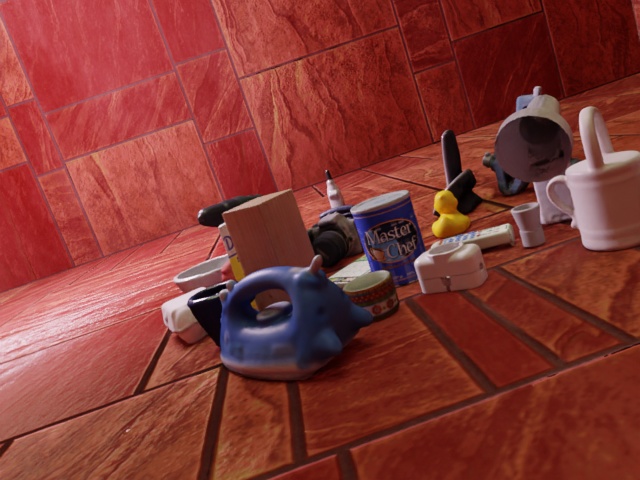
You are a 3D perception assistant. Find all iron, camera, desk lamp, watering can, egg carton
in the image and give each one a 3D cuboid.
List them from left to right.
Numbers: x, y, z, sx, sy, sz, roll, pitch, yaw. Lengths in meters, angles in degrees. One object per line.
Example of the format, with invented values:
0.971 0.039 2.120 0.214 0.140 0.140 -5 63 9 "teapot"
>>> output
-0.233 0.139 1.063 0.107 0.069 0.150 -24 12 -24 "egg carton"
-0.067 0.100 0.772 0.257 0.141 0.119 -11 13 36 "iron"
0.011 0.004 1.235 0.143 0.101 0.137 -14 12 24 "camera"
0.392 -0.138 0.988 0.117 0.214 0.204 -11 13 35 "desk lamp"
0.404 -0.093 0.794 0.172 0.194 0.101 -15 11 19 "watering can"

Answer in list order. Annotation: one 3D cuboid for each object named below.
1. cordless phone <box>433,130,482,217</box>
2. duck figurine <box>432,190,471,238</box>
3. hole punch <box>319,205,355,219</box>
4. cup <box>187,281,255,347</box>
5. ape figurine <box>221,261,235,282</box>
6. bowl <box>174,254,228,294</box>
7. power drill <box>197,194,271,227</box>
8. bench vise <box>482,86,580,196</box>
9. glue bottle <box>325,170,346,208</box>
0.295 -0.153 1.312 0.094 0.185 0.148 -13 12 30 "cordless phone"
0.257 -0.057 1.159 0.077 0.086 0.105 -14 12 24 "duck figurine"
0.063 -0.048 1.438 0.108 0.091 0.101 -14 12 23 "hole punch"
-0.146 0.121 0.929 0.117 0.095 0.092 -15 12 21 "cup"
-0.173 0.087 1.158 0.076 0.092 0.077 -28 14 -39 "ape figurine"
-0.241 0.092 1.300 0.167 0.075 0.167 -18 11 4 "bowl"
-0.135 0.001 1.214 0.075 0.208 0.230 -8 15 44 "power drill"
0.445 -0.213 1.260 0.206 0.220 0.122 -13 12 29 "bench vise"
0.045 -0.106 1.538 0.037 0.173 0.078 -17 11 9 "glue bottle"
